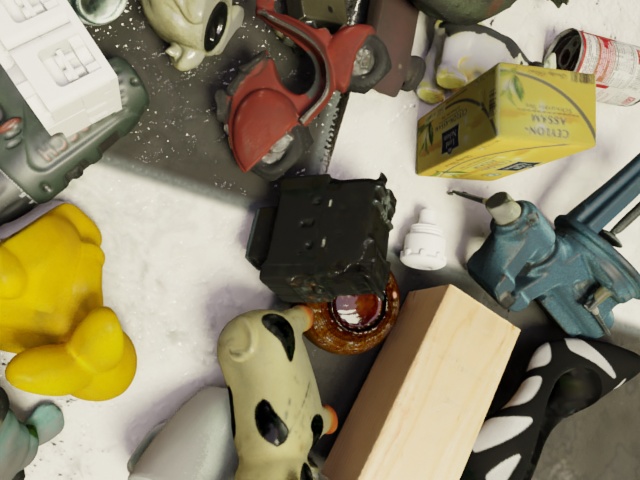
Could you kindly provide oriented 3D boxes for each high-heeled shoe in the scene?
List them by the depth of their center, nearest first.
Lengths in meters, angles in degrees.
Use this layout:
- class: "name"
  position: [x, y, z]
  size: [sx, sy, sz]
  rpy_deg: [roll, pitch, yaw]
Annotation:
- class: "high-heeled shoe"
  position: [0.244, 0.181, 0.533]
  size: [0.249, 0.145, 0.086]
  rpy_deg: [-12, 125, -4]

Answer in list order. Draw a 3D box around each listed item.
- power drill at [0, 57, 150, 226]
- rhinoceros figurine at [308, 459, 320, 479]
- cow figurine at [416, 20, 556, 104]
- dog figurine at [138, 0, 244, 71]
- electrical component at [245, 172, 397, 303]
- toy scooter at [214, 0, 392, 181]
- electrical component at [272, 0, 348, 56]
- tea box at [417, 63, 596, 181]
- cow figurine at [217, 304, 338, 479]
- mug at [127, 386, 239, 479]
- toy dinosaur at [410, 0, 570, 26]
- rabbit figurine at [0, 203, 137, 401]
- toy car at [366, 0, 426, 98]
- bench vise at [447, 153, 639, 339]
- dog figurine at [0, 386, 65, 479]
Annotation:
- class: "power drill"
  position: [-0.289, -0.129, 0.472]
  size: [0.232, 0.086, 0.207]
  rpy_deg: [-35, 91, -13]
- class: "rhinoceros figurine"
  position: [-0.025, 0.276, 0.516]
  size: [0.190, 0.073, 0.112]
  rpy_deg: [24, 93, -12]
- class: "cow figurine"
  position: [0.197, -0.184, 0.588]
  size: [0.167, 0.068, 0.098]
  rpy_deg: [14, 78, -12]
- class: "dog figurine"
  position: [-0.167, -0.269, 0.506]
  size: [0.191, 0.121, 0.172]
  rpy_deg: [22, 79, 4]
- class: "electrical component"
  position: [-0.001, -0.002, 0.504]
  size: [0.134, 0.058, 0.115]
  rpy_deg: [-4, 57, 22]
- class: "toy scooter"
  position: [-0.036, -0.154, 0.511]
  size: [0.184, 0.075, 0.135]
  rpy_deg: [-44, 101, 10]
- class: "electrical component"
  position: [-0.015, -0.247, 0.557]
  size: [0.078, 0.045, 0.102]
  rpy_deg: [-16, 94, -41]
- class: "tea box"
  position: [0.170, -0.105, 0.523]
  size: [0.098, 0.169, 0.068]
  rpy_deg: [3, 85, -11]
- class: "cow figurine"
  position: [-0.040, 0.155, 0.454]
  size: [0.086, 0.127, 0.195]
  rpy_deg: [-17, 77, 22]
- class: "mug"
  position: [-0.116, 0.189, 0.490]
  size: [0.080, 0.110, 0.107]
  rpy_deg: [63, 40, -26]
- class: "toy dinosaur"
  position: [0.162, -0.287, 0.528]
  size: [0.405, 0.131, 0.192]
  rpy_deg: [-36, 106, -17]
- class: "rabbit figurine"
  position: [-0.210, 0.067, 0.456]
  size: [0.122, 0.162, 0.173]
  rpy_deg: [-34, 113, -22]
- class: "toy car"
  position: [0.077, -0.250, 0.570]
  size: [0.089, 0.053, 0.202]
  rpy_deg: [13, 85, -31]
- class: "bench vise"
  position: [0.277, -0.011, 0.557]
  size: [0.240, 0.129, 0.223]
  rpy_deg: [-44, 105, 7]
- class: "dog figurine"
  position: [-0.290, 0.170, 0.386]
  size: [0.108, 0.219, 0.191]
  rpy_deg: [40, 79, -4]
